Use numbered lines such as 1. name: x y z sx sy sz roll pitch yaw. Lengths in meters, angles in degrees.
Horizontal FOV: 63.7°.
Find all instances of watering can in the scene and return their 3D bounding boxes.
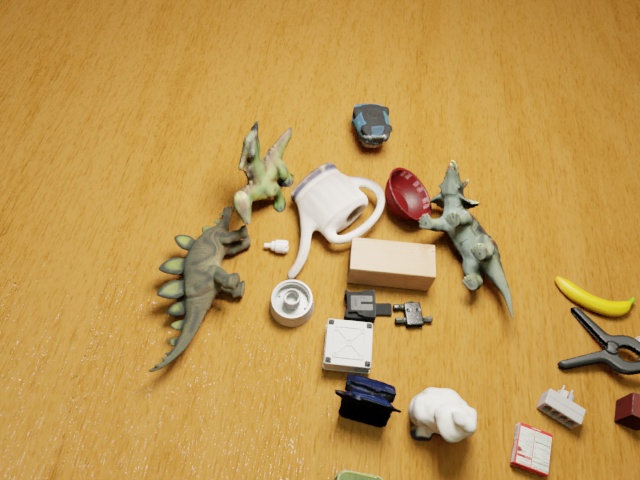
1. watering can: 0.004 -0.068 1.347 0.351 0.102 0.227 -36 66 -16

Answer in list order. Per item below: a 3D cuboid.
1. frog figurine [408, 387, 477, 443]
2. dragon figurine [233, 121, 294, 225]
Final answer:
1. frog figurine: 0.259 0.358 1.070 0.137 0.156 0.125 16 59 6
2. dragon figurine: -0.145 -0.206 1.348 0.122 0.237 0.419 8 61 8
